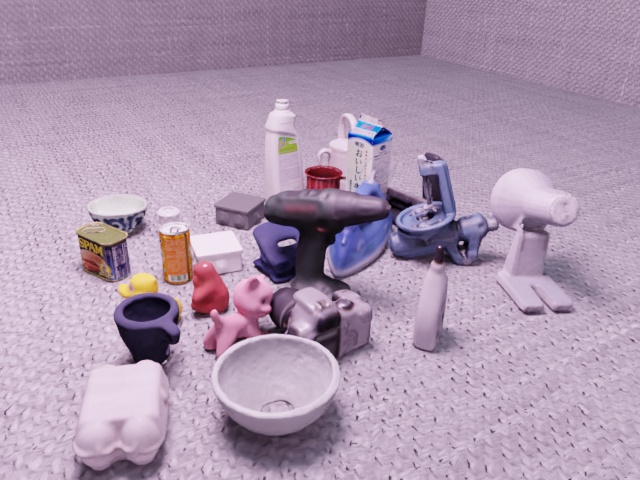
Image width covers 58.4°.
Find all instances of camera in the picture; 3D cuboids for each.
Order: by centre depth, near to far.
[{"bbox_3d":[-0.010,0.115,0.898,0.143,0.101,0.136,-17,33,-33],"label":"camera"}]

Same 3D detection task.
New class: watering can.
[{"bbox_3d":[0.078,-0.234,1.489,0.173,0.194,0.100,-21,35,-38],"label":"watering can"}]

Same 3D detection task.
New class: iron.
[{"bbox_3d":[0.078,-0.040,1.166,0.118,0.141,0.259,10,28,15],"label":"iron"}]

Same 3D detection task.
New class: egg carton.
[{"bbox_3d":[-0.244,0.215,0.718,0.107,0.069,0.150,-4,28,-12],"label":"egg carton"}]

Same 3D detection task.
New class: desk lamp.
[{"bbox_3d":[0.396,-0.009,1.051,0.118,0.214,0.203,-2,27,-9],"label":"desk lamp"}]

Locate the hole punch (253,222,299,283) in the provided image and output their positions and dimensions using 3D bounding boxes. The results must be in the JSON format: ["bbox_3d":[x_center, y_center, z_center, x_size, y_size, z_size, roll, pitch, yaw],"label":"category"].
[{"bbox_3d":[-0.065,0.017,1.098,0.109,0.091,0.100,-16,32,-32],"label":"hole punch"}]

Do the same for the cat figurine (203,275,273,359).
[{"bbox_3d":[-0.120,0.108,0.885,0.067,0.118,0.128,24,34,36],"label":"cat figurine"}]

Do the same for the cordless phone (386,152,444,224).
[{"bbox_3d":[0.220,-0.118,1.282,0.147,0.185,0.094,26,35,38],"label":"cordless phone"}]

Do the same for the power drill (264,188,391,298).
[{"bbox_3d":[0.009,0.004,1.000,0.229,0.208,0.076,14,29,22],"label":"power drill"}]

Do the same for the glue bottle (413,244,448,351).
[{"bbox_3d":[0.178,0.084,0.895,0.037,0.173,0.078,13,29,21],"label":"glue bottle"}]

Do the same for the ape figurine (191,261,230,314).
[{"bbox_3d":[-0.192,0.077,0.969,0.076,0.092,0.078,12,28,18],"label":"ape figurine"}]

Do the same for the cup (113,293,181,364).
[{"bbox_3d":[-0.239,0.142,0.834,0.117,0.095,0.092,22,33,34],"label":"cup"}]

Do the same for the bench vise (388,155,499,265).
[{"bbox_3d":[0.247,-0.065,1.142,0.208,0.220,0.121,-5,28,-14],"label":"bench vise"}]

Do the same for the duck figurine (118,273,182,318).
[{"bbox_3d":[-0.279,0.095,0.932,0.104,0.086,0.077,2,27,0],"label":"duck figurine"}]

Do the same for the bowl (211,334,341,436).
[{"bbox_3d":[-0.057,0.201,0.755,0.167,0.075,0.167,2,27,-1],"label":"bowl"}]
